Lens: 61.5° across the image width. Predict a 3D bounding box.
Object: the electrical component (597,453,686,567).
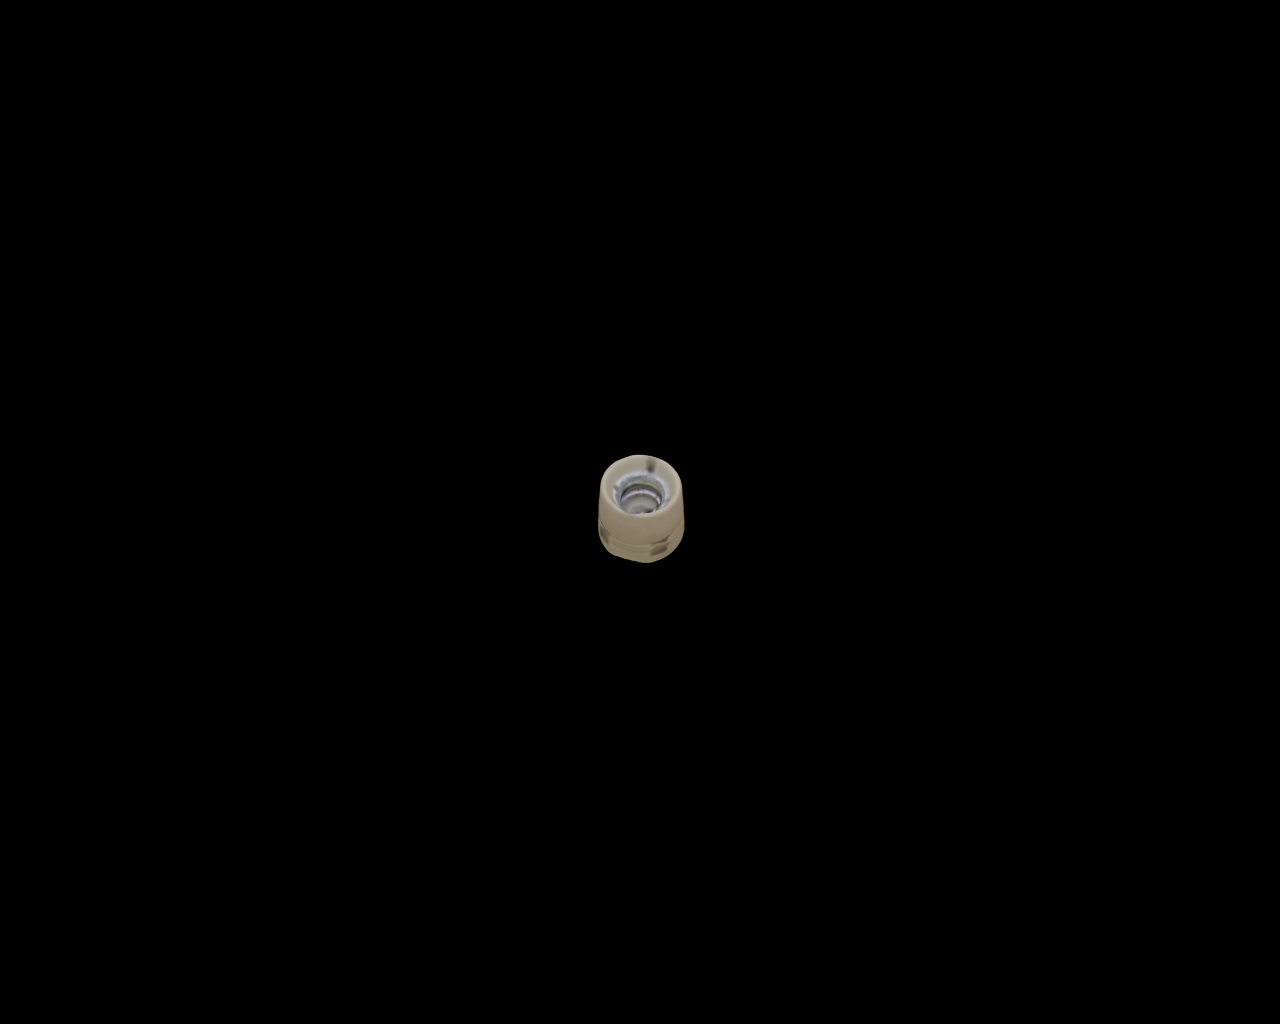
[{"bbox_3d":[0.001,-0.003,0.650,0.055,0.055,0.047,0,-36,0],"label":"electrical component"}]
